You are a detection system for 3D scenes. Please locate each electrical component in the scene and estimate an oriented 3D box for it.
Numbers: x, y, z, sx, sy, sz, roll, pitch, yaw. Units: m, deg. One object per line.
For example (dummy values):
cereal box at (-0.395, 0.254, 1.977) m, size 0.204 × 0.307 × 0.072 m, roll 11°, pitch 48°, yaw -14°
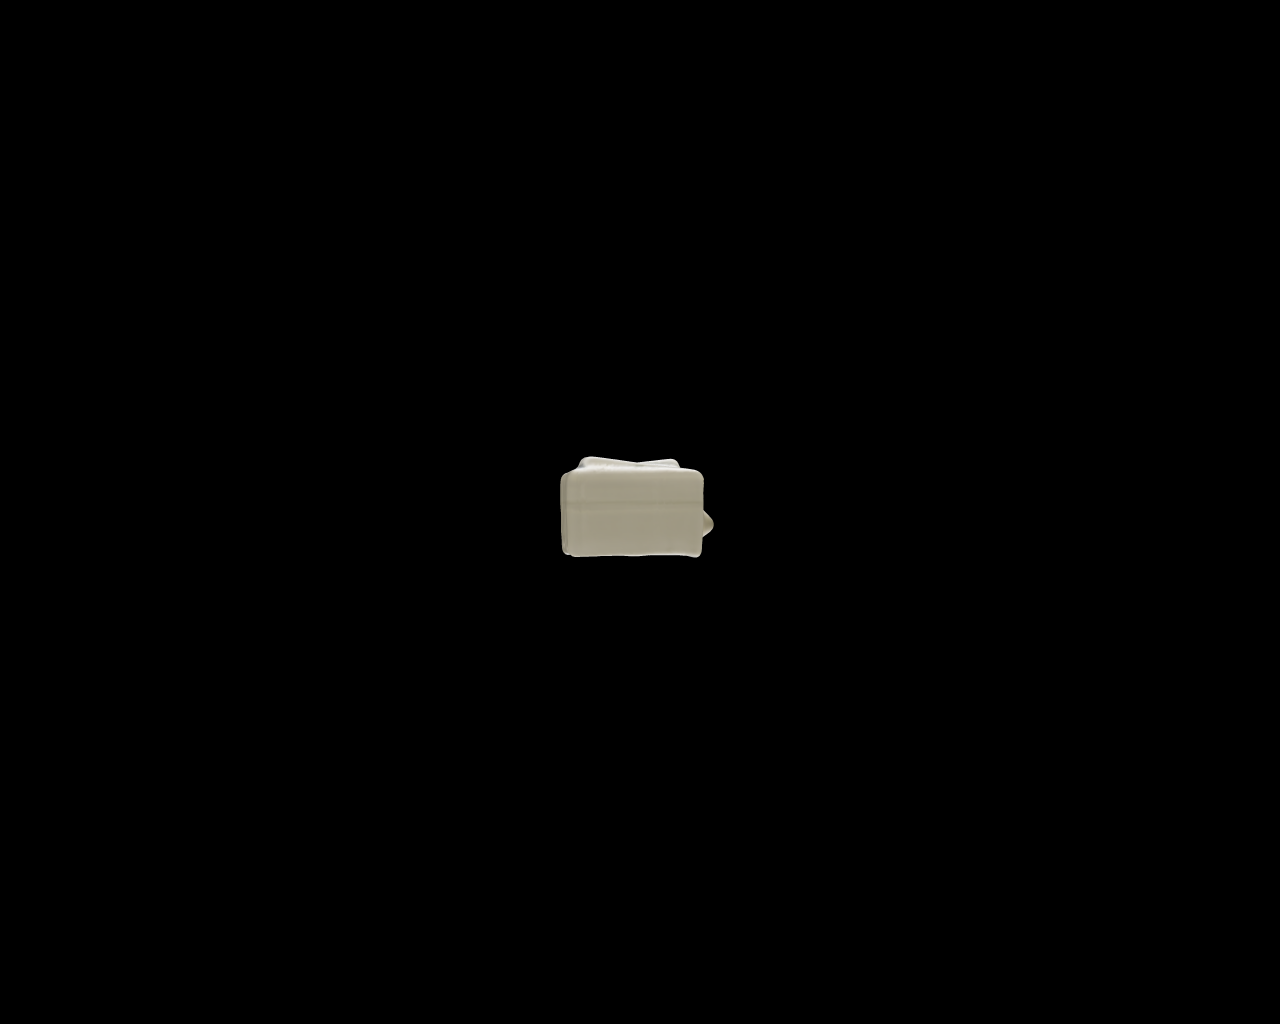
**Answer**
electrical component at (0.001, -0.003, 0.650) m, size 0.096 × 0.061 × 0.061 m, roll 0°, pitch 0°, yaw -9°
